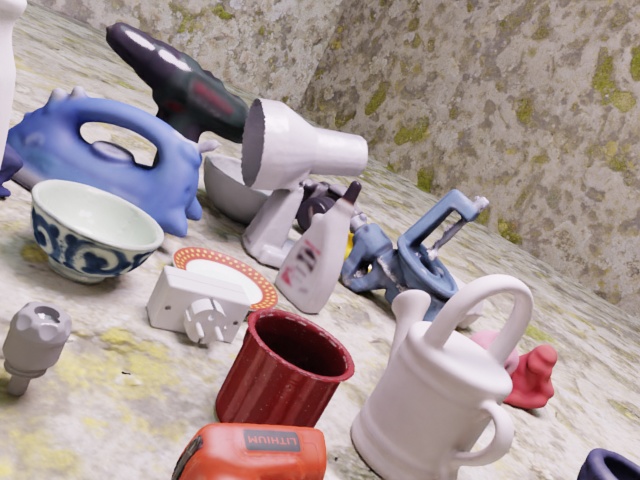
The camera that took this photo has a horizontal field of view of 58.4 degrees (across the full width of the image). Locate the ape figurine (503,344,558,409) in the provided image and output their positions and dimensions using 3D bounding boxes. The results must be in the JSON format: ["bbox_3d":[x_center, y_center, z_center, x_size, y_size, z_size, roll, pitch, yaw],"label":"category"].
[{"bbox_3d":[0.285,0.181,0.775,0.077,0.092,0.076,34,16,23],"label":"ape figurine"}]

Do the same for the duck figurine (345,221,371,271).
[{"bbox_3d":[0.069,0.012,0.969,0.104,0.086,0.078,33,15,17],"label":"duck figurine"}]

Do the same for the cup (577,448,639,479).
[{"bbox_3d":[0.261,0.251,0.488,0.117,0.095,0.092,32,15,16],"label":"cup"}]

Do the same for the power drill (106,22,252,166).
[{"bbox_3d":[-0.212,-0.157,0.794,0.230,0.208,0.075,17,18,-35],"label":"power drill"}]

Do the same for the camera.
[{"bbox_3d":[0.001,-0.063,1.072,0.143,0.101,0.137,32,15,17],"label":"camera"}]

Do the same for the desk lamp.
[{"bbox_3d":[-0.037,-0.073,0.813,0.204,0.213,0.117,20,17,-28],"label":"desk lamp"}]

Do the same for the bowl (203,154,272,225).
[{"bbox_3d":[-0.122,-0.071,0.929,0.167,0.074,0.167,26,15,-7],"label":"bowl"}]

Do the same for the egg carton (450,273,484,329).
[{"bbox_3d":[0.203,0.098,0.952,0.107,0.069,0.151,39,18,36],"label":"egg carton"}]

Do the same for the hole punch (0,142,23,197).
[{"bbox_3d":[-0.363,-0.104,0.577,0.108,0.091,0.101,34,16,23],"label":"hole punch"}]

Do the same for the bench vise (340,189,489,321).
[{"bbox_3d":[0.135,0.006,0.845,0.207,0.219,0.122,30,15,9],"label":"bench vise"}]

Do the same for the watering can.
[{"bbox_3d":[0.109,0.109,0.501,0.172,0.194,0.101,39,18,36],"label":"watering can"}]

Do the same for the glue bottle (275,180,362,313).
[{"bbox_3d":[0.007,0.003,0.717,0.078,0.173,0.037,39,18,36],"label":"glue bottle"}]

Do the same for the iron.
[{"bbox_3d":[-0.253,-0.105,0.679,0.258,0.141,0.118,26,15,-8],"label":"iron"}]

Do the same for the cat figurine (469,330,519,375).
[{"bbox_3d":[0.177,0.142,0.661,0.128,0.117,0.067,17,18,-35],"label":"cat figurine"}]
